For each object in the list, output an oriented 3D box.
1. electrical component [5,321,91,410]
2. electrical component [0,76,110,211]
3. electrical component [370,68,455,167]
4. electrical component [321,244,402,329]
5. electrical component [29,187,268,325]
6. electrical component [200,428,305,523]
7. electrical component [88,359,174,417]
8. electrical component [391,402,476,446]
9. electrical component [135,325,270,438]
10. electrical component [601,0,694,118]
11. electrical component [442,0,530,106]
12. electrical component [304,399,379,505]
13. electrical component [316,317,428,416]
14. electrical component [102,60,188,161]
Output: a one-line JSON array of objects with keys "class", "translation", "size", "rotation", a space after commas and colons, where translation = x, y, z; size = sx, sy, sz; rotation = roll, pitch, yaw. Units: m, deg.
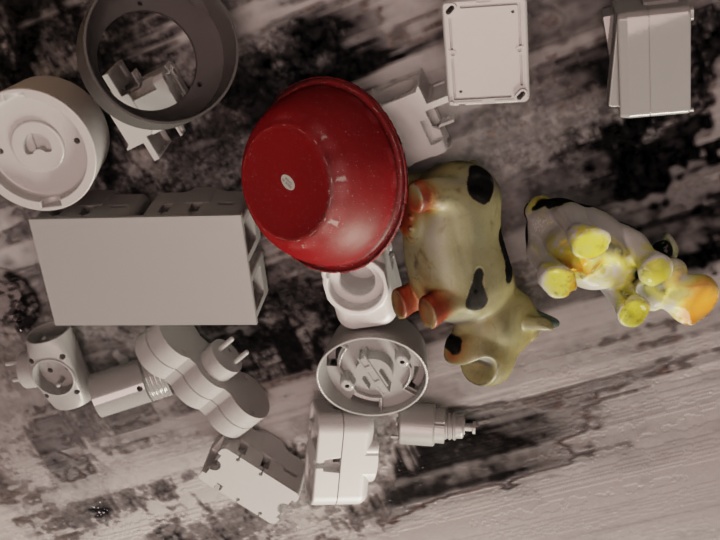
[{"class": "electrical component", "translation": [-0.304, 0.094, 1.036], "size": [0.079, 0.044, 0.077], "rotation": [-8, 117, 13]}, {"class": "electrical component", "translation": [-0.265, -0.111, 0.909], "size": [0.108, 0.060, 0.108], "rotation": [4, 119, 7]}, {"class": "electrical component", "translation": [0.041, -0.120, 0.869], "size": [0.081, 0.042, 0.063], "rotation": [-19, 115, 18]}, {"class": "electrical component", "translation": [0.000, 0.000, 0.931], "size": [0.054, 0.059, 0.095], "rotation": [-9, 117, 13]}, {"class": "electrical component", "translation": [-0.182, -0.012, 0.951], "size": [0.186, 0.060, 0.105], "rotation": [-1, 118, 9]}, {"class": "electrical component", "translation": [-0.103, 0.194, 1.054], "size": [0.089, 0.055, 0.050], "rotation": [35, 118, -11]}, {"class": "electrical component", "translation": [-0.214, 0.108, 1.029], "size": [0.081, 0.043, 0.043], "rotation": [-18, 116, -2]}, {"class": "electrical component", "translation": [0.069, 0.145, 1.010], "size": [0.078, 0.040, 0.040], "rotation": [3, 119, 7]}, {"class": "electrical component", "translation": [-0.136, 0.090, 1.004], "size": [0.074, 0.052, 0.138], "rotation": [-39, 107, 24]}, {"class": "electrical component", "translation": [0.214, -0.168, 0.805], "size": [0.061, 0.061, 0.096], "rotation": [-4, 118, 10]}, {"class": "electrical component", "translation": [0.096, -0.180, 0.817], "size": [0.062, 0.061, 0.096], "rotation": [-2, 118, 9]}, {"class": "electrical component", "translation": [-0.017, 0.172, 1.019], "size": [0.059, 0.053, 0.095], "rotation": [1, 108, -12]}, {"class": "electrical component", "translation": [0.013, 0.087, 0.973], "size": [0.099, 0.064, 0.099], "rotation": [4, 119, 7]}, {"class": "electrical component", "translation": [-0.173, -0.138, 0.892], "size": [0.064, 0.042, 0.081], "rotation": [-23, 113, 16]}]
